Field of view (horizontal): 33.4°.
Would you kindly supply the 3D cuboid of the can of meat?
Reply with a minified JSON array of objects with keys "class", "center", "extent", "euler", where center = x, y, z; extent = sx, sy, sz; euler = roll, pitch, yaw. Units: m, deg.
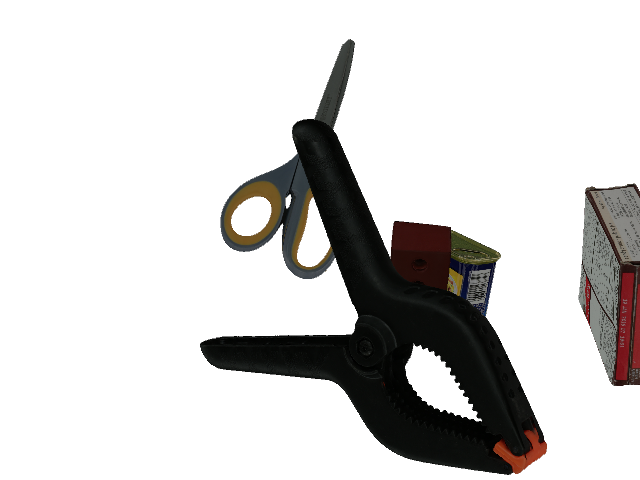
[{"class":"can of meat","center":[0.143,0.042,1.175],"extent":[0.057,0.084,0.102],"euler":[-6,22,-36]}]

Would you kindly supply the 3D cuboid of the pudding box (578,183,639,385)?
[{"class":"pudding box","center":[0.196,0.026,0.689],"extent":[0.039,0.090,0.113],"euler":[-3,27,1]}]

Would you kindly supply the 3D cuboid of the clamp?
[{"class":"clamp","center":[0.032,0.042,0.567],"extent":[0.210,0.165,0.036],"euler":[31,26,28]}]

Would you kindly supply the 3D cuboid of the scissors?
[{"class":"scissors","center":[-0.022,-0.065,0.781],"extent":[0.096,0.201,0.016],"euler":[0,-26,0]}]

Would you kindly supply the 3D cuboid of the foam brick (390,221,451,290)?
[{"class":"foam brick","center":[0.087,0.030,0.949],"extent":[0.053,0.078,0.051],"euler":[4,28,5]}]
